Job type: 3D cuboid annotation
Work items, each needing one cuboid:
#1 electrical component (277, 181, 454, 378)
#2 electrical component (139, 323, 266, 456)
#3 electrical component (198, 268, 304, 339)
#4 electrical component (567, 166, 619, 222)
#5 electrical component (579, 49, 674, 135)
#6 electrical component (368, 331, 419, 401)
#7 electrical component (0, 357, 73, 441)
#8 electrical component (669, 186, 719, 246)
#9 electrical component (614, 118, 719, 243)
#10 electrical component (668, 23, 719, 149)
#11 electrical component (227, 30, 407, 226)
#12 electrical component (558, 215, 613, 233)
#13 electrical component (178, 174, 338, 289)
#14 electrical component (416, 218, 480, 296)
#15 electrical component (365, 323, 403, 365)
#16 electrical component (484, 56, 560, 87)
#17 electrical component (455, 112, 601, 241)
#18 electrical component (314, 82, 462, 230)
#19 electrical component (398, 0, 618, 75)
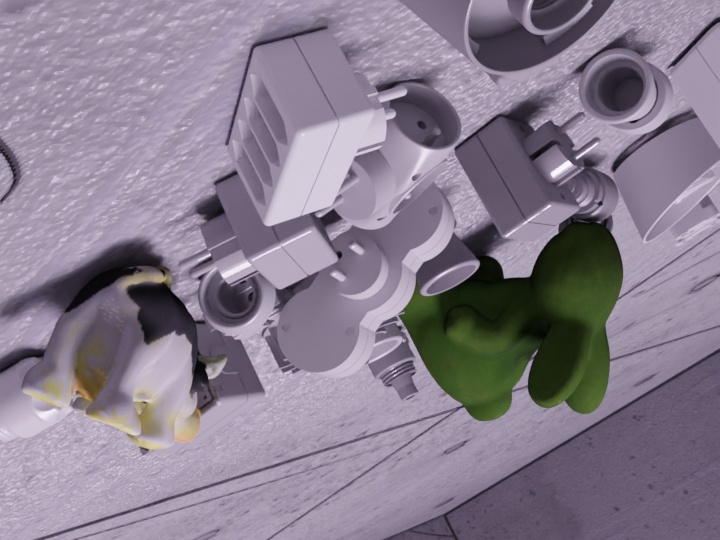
[{"bbox_3d":[0.000,0.000,0.640,0.138,0.052,0.074,-55,161,0],"label":"electrical component"},{"bbox_3d":[-0.122,0.086,0.753,0.096,0.061,0.061,-37,160,27],"label":"electrical component"},{"bbox_3d":[-0.070,0.016,0.661,0.066,0.048,0.055,-30,170,9],"label":"electrical component"},{"bbox_3d":[0.167,-0.058,0.808,0.040,0.040,0.078,-35,162,22],"label":"electrical component"},{"bbox_3d":[0.163,-0.107,0.655,0.045,0.045,0.055,-36,161,25],"label":"electrical component"},{"bbox_3d":[0.033,0.091,0.998,0.048,0.062,0.048,-25,163,-8],"label":"electrical component"},{"bbox_3d":[-0.208,0.082,0.645,0.062,0.043,0.043,-29,163,10],"label":"electrical component"},{"bbox_3d":[0.280,-0.059,0.935,0.081,0.063,0.042,-33,163,17],"label":"electrical component"},{"bbox_3d":[0.252,-0.073,0.851,0.099,0.064,0.099,-25,163,-8],"label":"electrical component"},{"bbox_3d":[0.260,-0.113,0.694,0.062,0.096,0.061,-17,159,-31],"label":"electrical component"},{"bbox_3d":[-0.013,-0.069,0.498,0.076,0.047,0.083,-20,161,-24],"label":"electrical component"},{"bbox_3d":[0.188,-0.039,0.889,0.043,0.043,0.062,-26,162,-5],"label":"electrical component"},{"bbox_3d":[-0.060,-0.016,0.578,0.077,0.047,0.065,-26,163,3],"label":"electrical component"},{"bbox_3d":[0.049,-0.017,0.724,0.045,0.055,0.045,-25,163,-8],"label":"electrical component"},{"bbox_3d":[0.001,0.045,0.845,0.055,0.047,0.055,-25,163,-8],"label":"electrical component"},{"bbox_3d":[0.090,-0.117,0.535,0.061,0.035,0.035,-27,163,-10],"label":"electrical component"},{"bbox_3d":[0.111,-0.066,0.660,0.077,0.065,0.047,-36,161,27],"label":"electrical component"},{"bbox_3d":[0.006,-0.051,0.563,0.079,0.044,0.077,-38,173,-40],"label":"electrical component"},{"bbox_3d":[0.066,-0.132,0.448,0.099,0.064,0.099,-26,150,-17],"label":"electrical component"}]
